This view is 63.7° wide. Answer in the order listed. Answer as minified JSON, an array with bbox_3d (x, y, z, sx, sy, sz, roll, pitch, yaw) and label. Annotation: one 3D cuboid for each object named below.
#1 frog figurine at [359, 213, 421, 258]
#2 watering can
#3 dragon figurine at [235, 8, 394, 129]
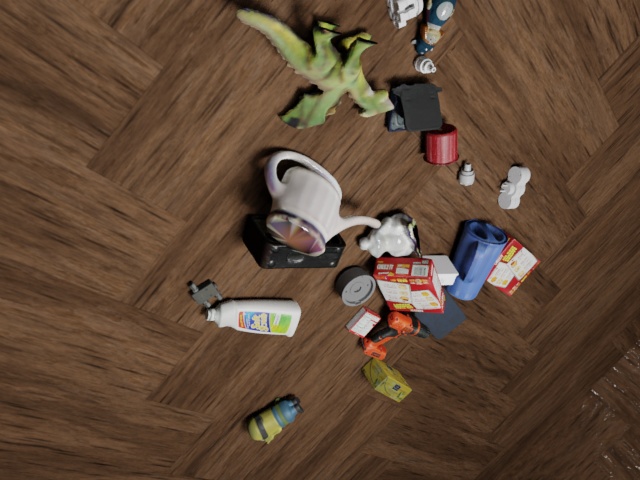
[{"bbox_3d":[0.191,-0.005,1.431,0.159,0.125,0.135,-9,145,21],"label":"frog figurine"},{"bbox_3d":[0.004,-0.060,1.185,0.344,0.229,0.103,36,144,-24],"label":"watering can"},{"bbox_3d":[-0.008,-0.333,1.078,0.411,0.125,0.237,1,129,-29],"label":"dragon figurine"}]
